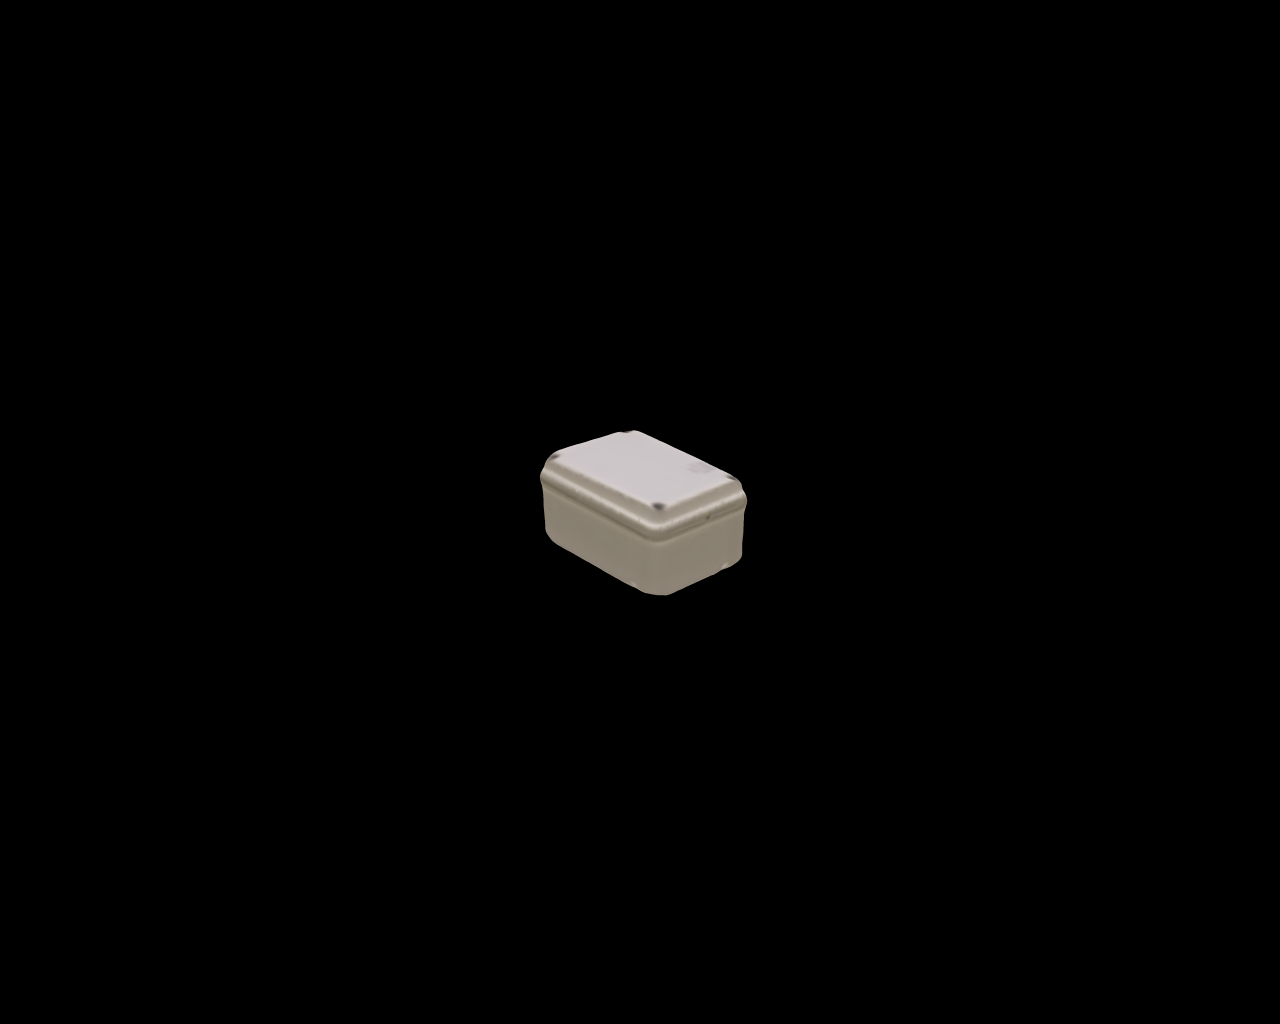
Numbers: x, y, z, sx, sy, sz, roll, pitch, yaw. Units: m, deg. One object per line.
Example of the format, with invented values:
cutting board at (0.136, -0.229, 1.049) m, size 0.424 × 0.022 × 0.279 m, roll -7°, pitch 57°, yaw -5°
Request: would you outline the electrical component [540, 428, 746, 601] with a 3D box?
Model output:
electrical component at (0.001, -0.003, 0.650) m, size 0.078 × 0.057 × 0.113 m, roll -21°, pitch 33°, yaw -36°
